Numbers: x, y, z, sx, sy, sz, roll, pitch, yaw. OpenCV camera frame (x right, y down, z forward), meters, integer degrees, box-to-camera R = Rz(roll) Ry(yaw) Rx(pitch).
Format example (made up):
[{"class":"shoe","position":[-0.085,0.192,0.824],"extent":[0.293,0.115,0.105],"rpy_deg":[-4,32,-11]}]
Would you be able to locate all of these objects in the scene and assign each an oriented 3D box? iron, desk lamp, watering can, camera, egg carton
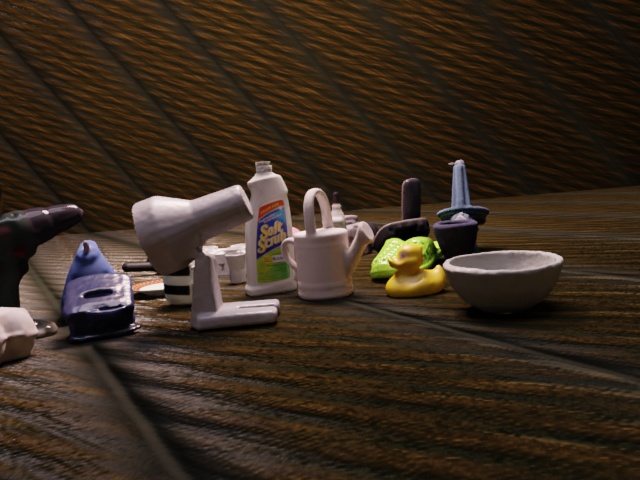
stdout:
[{"class":"iron","position":[-0.443,0.062,1.114],"extent":[0.119,0.141,0.257],"rpy_deg":[-8,7,-21]},{"class":"desk lamp","position":[-0.175,0.027,0.893],"extent":[0.203,0.213,0.118],"rpy_deg":[-6,7,-1]},{"class":"watering can","position":[0.010,0.003,1.026],"extent":[0.172,0.194,0.101],"rpy_deg":[-5,7,3]},{"class":"camera","position":[0.099,-0.018,1.542],"extent":[0.137,0.101,0.142],"rpy_deg":[-9,8,-31]},{"class":"egg carton","position":[-0.480,0.138,0.812],"extent":[0.150,0.069,0.107],"rpy_deg":[-2,7,26]}]

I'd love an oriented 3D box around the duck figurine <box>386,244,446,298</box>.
[{"class":"duck figurine","position":[0.162,0.049,0.981],"extent":[0.104,0.086,0.077],"rpy_deg":[-6,7,-5]}]

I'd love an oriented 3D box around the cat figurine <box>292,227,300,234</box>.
[{"class":"cat figurine","position":[-0.065,0.009,1.366],"extent":[0.067,0.118,0.128],"rpy_deg":[-4,7,13]}]

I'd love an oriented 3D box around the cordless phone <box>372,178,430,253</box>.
[{"class":"cordless phone","position":[0.202,-0.059,1.441],"extent":[0.148,0.185,0.093],"rpy_deg":[-10,8,-33]}]

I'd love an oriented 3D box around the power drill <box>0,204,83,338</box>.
[{"class":"power drill","position":[-0.489,0.055,0.923],"extent":[0.230,0.208,0.075],"rpy_deg":[-11,9,-37]}]

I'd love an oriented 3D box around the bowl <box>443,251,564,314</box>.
[{"class":"bowl","position":[0.264,0.063,0.827],"extent":[0.167,0.075,0.167],"rpy_deg":[-5,7,1]}]

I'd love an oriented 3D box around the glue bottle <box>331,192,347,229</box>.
[{"class":"glue bottle","position":[0.043,-0.025,1.329],"extent":[0.037,0.173,0.078],"rpy_deg":[-5,7,5]}]

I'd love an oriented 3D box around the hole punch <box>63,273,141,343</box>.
[{"class":"hole punch","position":[-0.344,0.103,0.904],"extent":[0.109,0.091,0.101],"rpy_deg":[-8,7,-18]}]

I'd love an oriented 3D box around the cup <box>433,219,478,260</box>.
[{"class":"cup","position":[0.280,0.007,1.202],"extent":[0.092,0.095,0.117],"rpy_deg":[-7,7,-13]}]

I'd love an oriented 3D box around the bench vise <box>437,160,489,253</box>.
[{"class":"bench vise","position":[0.341,-0.076,1.329],"extent":[0.121,0.220,0.207],"rpy_deg":[-6,7,-1]}]
